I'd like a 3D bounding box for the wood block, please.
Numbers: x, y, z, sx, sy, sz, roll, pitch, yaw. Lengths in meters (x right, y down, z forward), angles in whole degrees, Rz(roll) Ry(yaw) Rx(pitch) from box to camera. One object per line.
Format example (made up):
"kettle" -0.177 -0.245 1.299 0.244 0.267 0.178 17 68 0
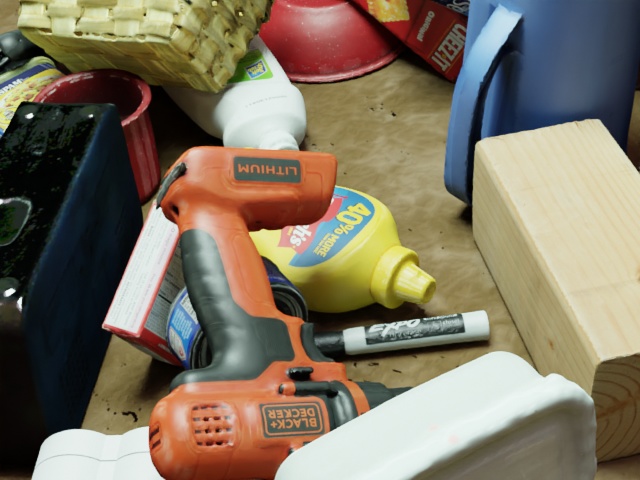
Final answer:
"wood block" 0.169 0.023 0.661 0.090 0.090 0.206 -11 41 -6

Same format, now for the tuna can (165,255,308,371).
"tuna can" -0.050 0.053 0.660 0.086 0.086 0.034 -26 46 -21

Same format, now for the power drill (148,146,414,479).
"power drill" -0.012 0.041 0.594 0.184 0.057 0.187 2 61 -27

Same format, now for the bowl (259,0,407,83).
"bowl" 0.004 -0.210 0.978 0.162 0.055 0.162 -4 41 4

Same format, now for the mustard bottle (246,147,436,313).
"mustard bottle" -0.005 0.001 0.735 0.192 0.058 0.096 24 52 30

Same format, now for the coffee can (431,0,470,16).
"coffee can" 0.137 -0.221 0.834 0.140 0.103 0.103 20 39 -15

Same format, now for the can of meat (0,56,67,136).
"can of meat" -0.235 -0.098 0.882 0.084 0.057 0.102 31 53 34

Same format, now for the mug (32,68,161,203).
"mug" -0.178 -0.068 0.818 0.117 0.081 0.093 -35 48 -29

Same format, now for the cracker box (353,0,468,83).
"cracker box" 0.087 -0.262 0.944 0.214 0.072 0.164 41 54 2

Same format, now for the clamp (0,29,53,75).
"clamp" -0.264 -0.174 0.969 0.120 0.039 0.171 -19 14 33

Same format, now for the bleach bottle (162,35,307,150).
"bleach bottle" -0.085 -0.134 0.898 0.102 0.068 0.251 -21 45 -13

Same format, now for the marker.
"marker" 0.048 0.062 0.686 0.121 0.020 0.020 -7 41 0

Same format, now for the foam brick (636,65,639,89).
"foam brick" 0.229 -0.160 0.889 0.078 0.053 0.051 -1 41 7

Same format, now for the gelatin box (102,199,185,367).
"gelatin box" -0.096 0.028 0.680 0.030 0.073 0.089 13 74 21

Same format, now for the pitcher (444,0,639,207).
"pitcher" 0.155 -0.140 0.733 0.145 0.243 0.149 -2 48 3
